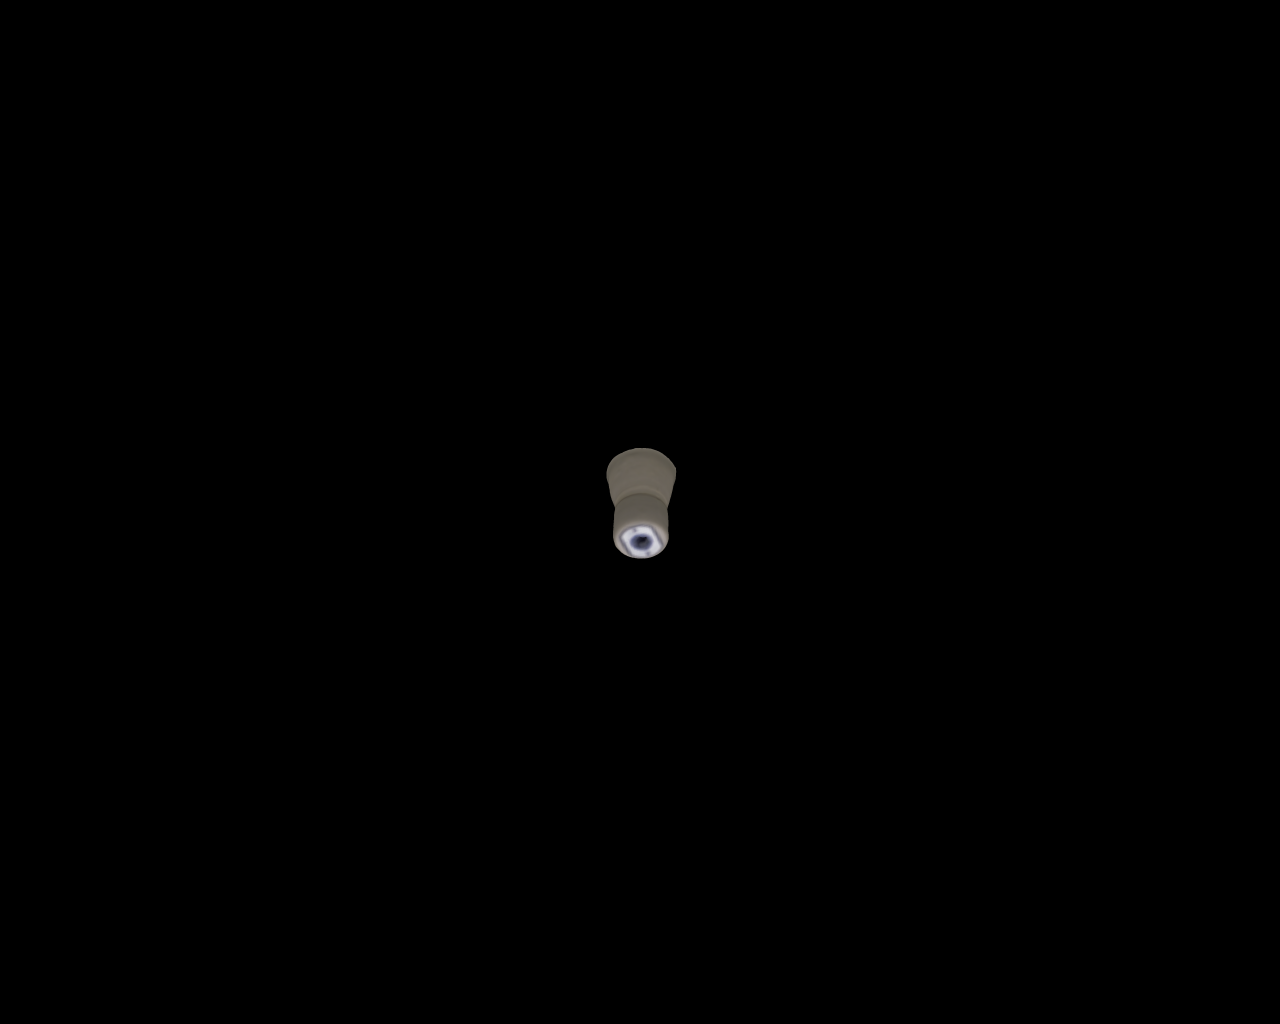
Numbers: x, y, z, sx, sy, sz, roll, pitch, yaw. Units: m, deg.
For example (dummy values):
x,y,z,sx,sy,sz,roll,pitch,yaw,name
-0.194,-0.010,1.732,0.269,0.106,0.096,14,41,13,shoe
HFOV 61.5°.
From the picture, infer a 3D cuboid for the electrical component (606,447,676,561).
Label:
x,y,z,sx,sy,sz,roll,pitch,yaw,name
0.001,-0.003,0.650,0.044,0.044,0.065,0,43,0,electrical component
